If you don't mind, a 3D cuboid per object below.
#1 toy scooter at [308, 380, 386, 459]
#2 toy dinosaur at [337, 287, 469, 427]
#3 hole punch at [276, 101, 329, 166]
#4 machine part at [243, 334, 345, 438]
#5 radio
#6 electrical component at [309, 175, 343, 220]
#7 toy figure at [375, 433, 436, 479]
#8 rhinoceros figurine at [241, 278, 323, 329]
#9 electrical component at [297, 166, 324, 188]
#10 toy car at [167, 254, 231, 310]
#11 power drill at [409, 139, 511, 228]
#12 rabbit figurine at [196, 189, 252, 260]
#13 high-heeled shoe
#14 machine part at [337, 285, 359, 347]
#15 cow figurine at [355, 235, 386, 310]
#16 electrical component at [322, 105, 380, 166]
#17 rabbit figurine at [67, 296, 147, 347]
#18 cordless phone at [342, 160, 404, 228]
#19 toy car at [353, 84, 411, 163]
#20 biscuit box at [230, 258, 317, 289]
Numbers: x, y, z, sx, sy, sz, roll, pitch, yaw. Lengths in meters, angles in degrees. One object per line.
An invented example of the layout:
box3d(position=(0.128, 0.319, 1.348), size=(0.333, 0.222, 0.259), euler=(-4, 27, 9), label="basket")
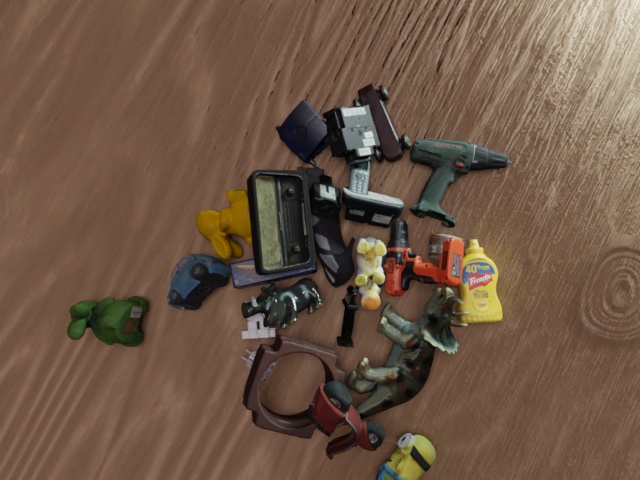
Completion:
box3d(position=(0.037, 0.398, 1.152), size=(0.135, 0.075, 0.184), euler=(-43, 92, 16), label="toy scooter")
box3d(position=(0.187, 0.282, 1.213), size=(0.192, 0.131, 0.404), euler=(26, 92, 7), label="toy dinosaur")
box3d(position=(-0.034, -0.263, 1.311), size=(0.116, 0.092, 0.142), euler=(-44, 85, 2), label="hole punch")
box3d(position=(-0.060, 0.325, 1.208), size=(0.201, 0.087, 0.201), euler=(18, 87, -14), label="machine part")
box3d(position=(-0.087, -0.040, 1.205), size=(0.131, 0.073, 0.229), euler=(-4, 86, -19), label="radio")
box3d(position=(0.009, -0.105, 1.271), size=(0.075, 0.119, 0.047), euler=(12, 125, -17), label="electrical component")
box3d(position=(0.183, 0.515, 1.196), size=(0.089, 0.082, 0.180), euler=(37, 79, -11), label="toy figure")
box3d(position=(-0.086, 0.144, 1.236), size=(0.190, 0.073, 0.112), euler=(-18, 81, -25), label="rhinoceros figurine")
box3d(position=(-0.013, -0.150, 1.325), size=(0.094, 0.021, 0.063), euler=(9, 83, 5), label="electrical component")
box3d(position=(-0.301, 0.088, 1.284), size=(0.161, 0.109, 0.103), euler=(-44, 59, 9), label="toy car")
box3d(position=(0.314, -0.137, 1.272), size=(0.232, 0.086, 0.207), euler=(18, 88, 8), label="power drill")
box3d(position=(-0.217, -0.035, 1.296), size=(0.173, 0.122, 0.162), euler=(-6, 91, 17), label="rabbit figurine")
box3d(position=(-0.003, -0.004, 1.300), size=(0.249, 0.086, 0.145), euler=(42, 126, 29), label="high-heeled shoe")
box3d(position=(0.067, 0.178, 1.254), size=(0.039, 0.084, 0.138), euler=(7, 93, -11), label="machine part")
box3d(position=(0.114, 0.075, 1.261), size=(0.068, 0.098, 0.167), euler=(2, 102, 0), label="cow figurine")
box3d(position=(0.076, -0.244, 1.259), size=(0.115, 0.058, 0.134), euler=(-13, 89, -36), label="electrical component")
box3d(position=(-0.524, 0.192, 1.268), size=(0.170, 0.159, 0.121), euler=(7, 93, 20), label="rabbit figurine")
box3d(position=(0.128, -0.132, 1.290), size=(0.147, 0.088, 0.184), euler=(11, 59, -5), label="cordless phone")
box3d(position=(0.151, -0.285, 1.316), size=(0.089, 0.053, 0.202), euler=(-26, 79, 21), label="toy car")
box3d(position=(-0.110, 0.067, 1.285), size=(0.203, 0.059, 0.063), euler=(-13, 82, 2), label="biscuit box")
